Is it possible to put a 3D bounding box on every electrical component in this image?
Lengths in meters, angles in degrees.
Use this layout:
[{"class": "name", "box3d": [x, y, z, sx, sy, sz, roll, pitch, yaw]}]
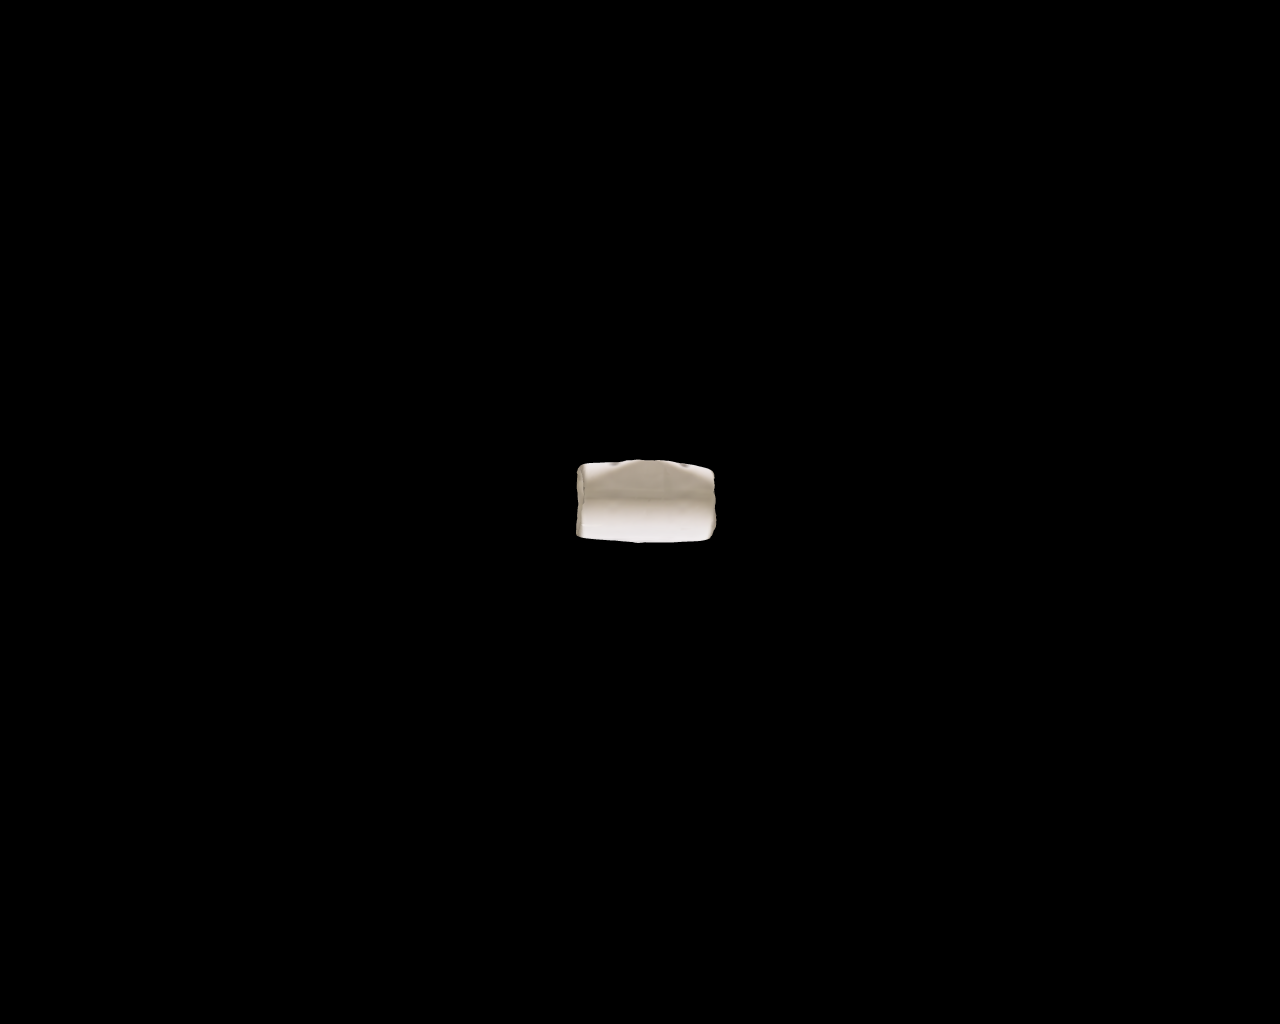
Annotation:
[{"class": "electrical component", "box3d": [0.001, -0.003, 0.650, 0.077, 0.044, 0.079, 1, -11, -7]}]
